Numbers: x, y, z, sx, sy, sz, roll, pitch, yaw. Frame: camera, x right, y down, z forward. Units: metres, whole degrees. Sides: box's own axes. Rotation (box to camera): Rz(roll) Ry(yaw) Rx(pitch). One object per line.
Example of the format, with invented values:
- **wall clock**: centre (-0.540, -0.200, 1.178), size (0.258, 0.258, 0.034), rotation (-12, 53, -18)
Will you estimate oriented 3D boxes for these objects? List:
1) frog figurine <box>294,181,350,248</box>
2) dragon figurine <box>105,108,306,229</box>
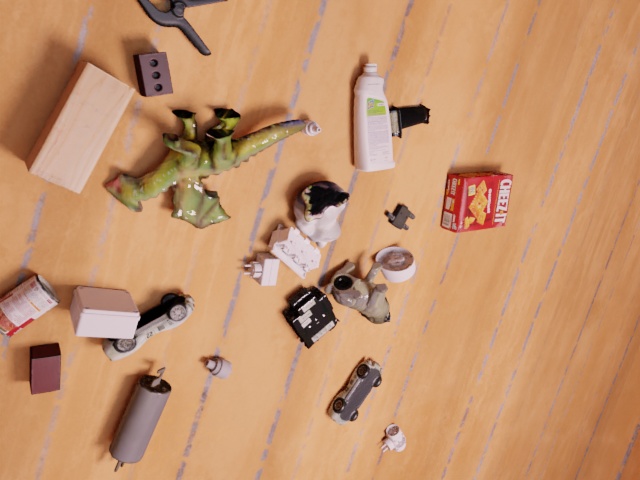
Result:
- **frog figurine**: centre (0.004, -0.062, 1.231), size (0.139, 0.124, 0.156), rotation (-47, 161, -19)
- **dragon figurine**: centre (-0.223, -0.137, 1.066), size (0.412, 0.124, 0.237), rotation (-6, 126, -29)
